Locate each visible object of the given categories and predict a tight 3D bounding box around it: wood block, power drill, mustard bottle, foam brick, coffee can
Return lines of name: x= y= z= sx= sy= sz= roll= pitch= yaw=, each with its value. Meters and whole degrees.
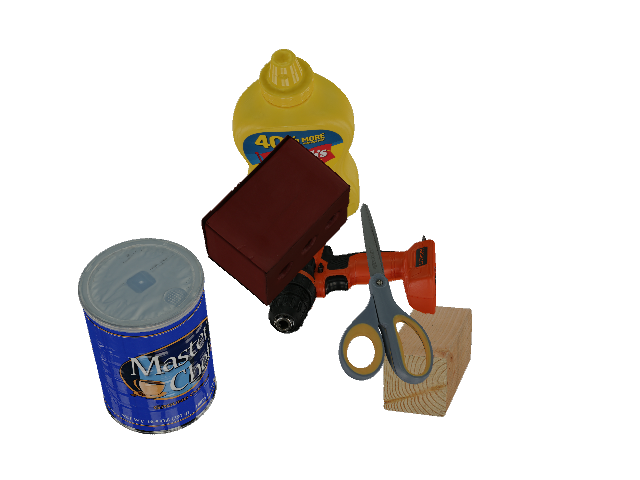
wood block: x=0.161 y=0.172 z=1.573 sx=0.091 sy=0.090 sz=0.205 roll=4 pitch=17 yaw=17
power drill: x=0.038 y=0.048 z=1.222 sx=0.188 sy=0.057 sz=0.184 roll=0 pitch=28 yaw=8
mustard bottle: x=-0.020 y=-0.083 z=0.855 sx=0.096 sy=0.058 sz=0.191 roll=-1 pitch=-32 yaw=4
foam brick: x=-0.026 y=-0.011 z=0.637 sx=0.051 sy=0.078 sz=0.053 roll=38 pitch=-20 yaw=15
coffee can: x=-0.145 y=0.083 z=0.916 sx=0.103 sy=0.140 sz=0.103 roll=-1 pitch=43 yaw=0

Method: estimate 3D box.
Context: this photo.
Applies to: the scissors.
scissors: x=0.041 y=0.055 z=1.025 sx=0.096 sy=0.202 sz=0.016 roll=-17 pitch=-31 yaw=-16
